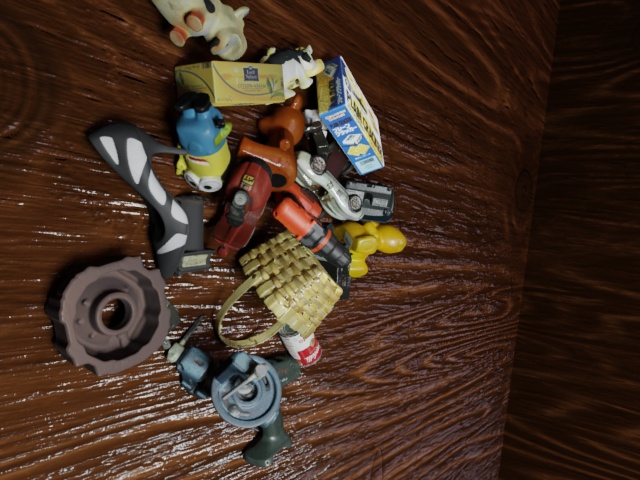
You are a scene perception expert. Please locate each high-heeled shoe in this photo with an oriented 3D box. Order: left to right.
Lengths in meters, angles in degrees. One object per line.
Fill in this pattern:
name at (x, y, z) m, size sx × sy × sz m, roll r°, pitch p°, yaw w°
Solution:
high-heeled shoe at (-0.278, -0.050, 0.817) m, size 0.145 × 0.086 × 0.248 m, roll 0°, pitch 109°, yaw -30°

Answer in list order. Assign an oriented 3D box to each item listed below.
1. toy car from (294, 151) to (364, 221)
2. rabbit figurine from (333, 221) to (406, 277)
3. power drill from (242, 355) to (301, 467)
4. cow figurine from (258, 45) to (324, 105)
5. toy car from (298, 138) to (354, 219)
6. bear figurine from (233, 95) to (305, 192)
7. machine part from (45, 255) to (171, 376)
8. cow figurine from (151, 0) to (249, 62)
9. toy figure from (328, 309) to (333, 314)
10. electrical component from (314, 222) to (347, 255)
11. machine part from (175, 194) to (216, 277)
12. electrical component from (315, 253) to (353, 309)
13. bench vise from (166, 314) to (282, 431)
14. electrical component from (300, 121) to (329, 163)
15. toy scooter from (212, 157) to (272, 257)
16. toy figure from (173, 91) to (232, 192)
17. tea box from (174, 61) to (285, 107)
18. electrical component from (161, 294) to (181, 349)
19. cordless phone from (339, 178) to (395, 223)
toy car at (0.012, -0.106, 1.108) m, size 0.201 × 0.074 × 0.056 m, roll 45°, pitch 67°, yaw -24°
rabbit figurine at (0.118, 0.003, 1.286) m, size 0.173 × 0.163 × 0.121 m, roll -7°, pitch 123°, yaw -22°
power drill at (-0.126, 0.345, 1.091) m, size 0.232 × 0.086 × 0.207 m, roll -20°, pitch 104°, yaw -53°
cow figurine at (-0.060, -0.340, 1.055) m, size 0.167 × 0.068 × 0.098 m, roll -48°, pitch 123°, yaw -40°
toy car at (0.006, -0.137, 1.192) m, size 0.089 × 0.053 × 0.202 m, roll 44°, pitch 60°, yaw -29°
bear figurine at (-0.093, -0.188, 1.014) m, size 0.132 × 0.120 × 0.196 m, roll 10°, pitch 55°, yaw -14°
machine part at (-0.307, 0.107, 0.791) m, size 0.179 × 0.056 × 0.179 m, roll -5°, pitch 97°, yaw -47°
cow figurine at (-0.190, -0.360, 0.832) m, size 0.194 × 0.085 × 0.127 m, roll 46°, pitch 45°, yaw -25°
toy figure at (0.018, 0.126, 1.256) m, size 0.064 × 0.058 × 0.154 m, roll 37°, pitch 65°, yaw -18°
electrical component at (-0.002, -0.003, 1.149) m, size 0.075 × 0.119 × 0.047 m, roll -36°, pitch 124°, yaw -42°
machine part at (-0.219, -0.009, 0.924) m, size 0.084 × 0.039 × 0.138 m, roll -10°, pitch 106°, yaw -44°
electrical component at (0.009, 0.083, 1.184) m, size 0.058 × 0.115 × 0.134 m, roll 2°, pitch 99°, yaw -50°
bench vise at (-0.147, 0.222, 0.887) m, size 0.223 × 0.240 × 0.129 m, roll 45°, pitch 58°, yaw 2°
electrical component at (-0.014, -0.196, 1.114) m, size 0.102 × 0.045 × 0.078 m, roll 97°, pitch -20°, yaw -58°
toy scooter at (-0.139, -0.047, 0.924) m, size 0.183 × 0.075 × 0.135 m, roll 116°, pitch -4°, yaw -50°
toy figure at (-0.184, -0.155, 0.866) m, size 0.089 × 0.082 × 0.180 m, roll -41°, pitch 150°, yaw -32°
tea box at (-0.150, -0.264, 0.917) m, size 0.169 × 0.098 × 0.068 m, roll -17°, pitch 109°, yaw -49°
electrical component at (-0.264, 0.136, 0.900) m, size 0.063 × 0.021 × 0.093 m, roll -45°, pitch 130°, yaw -40°
cordless phone at (0.104, -0.110, 1.304) m, size 0.184 × 0.147 × 0.088 m, roll -92°, pitch -169°, yaw -73°
